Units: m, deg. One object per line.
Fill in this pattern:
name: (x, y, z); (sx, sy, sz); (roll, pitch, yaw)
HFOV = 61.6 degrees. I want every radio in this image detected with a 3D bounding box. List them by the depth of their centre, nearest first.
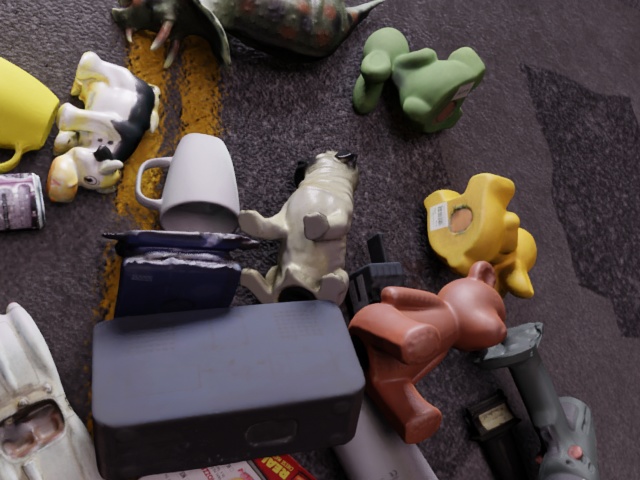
radio: (-0.080, 0.125, 0.478); (0.230, 0.073, 0.131); (-4, 32, -16)

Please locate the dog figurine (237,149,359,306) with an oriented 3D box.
dog figurine: (0.002, -0.003, 0.628); (0.121, 0.172, 0.190); (13, 28, 17)

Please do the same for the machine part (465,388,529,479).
machine part: (0.228, 0.259, 0.654); (0.084, 0.039, 0.139); (-13, 74, -38)

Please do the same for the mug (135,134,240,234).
mug: (-0.142, -0.062, 0.585); (0.109, 0.080, 0.107); (6, 56, -16)

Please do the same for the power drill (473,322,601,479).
power drill: (0.258, 0.210, 0.612); (0.207, 0.086, 0.232); (59, 32, 3)

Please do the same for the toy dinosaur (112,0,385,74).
toy dinosaur: (-0.049, -0.295, 0.706); (0.405, 0.131, 0.192); (-1, 82, -31)

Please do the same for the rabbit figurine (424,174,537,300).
rabbit figurine: (0.239, 0.008, 0.720); (0.173, 0.122, 0.162); (20, 54, -40)

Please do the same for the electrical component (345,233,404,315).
electrical component: (0.064, 0.051, 0.636); (0.048, 0.075, 0.119); (-2, 75, -28)

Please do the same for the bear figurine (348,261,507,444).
bear figurine: (0.131, 0.100, 0.546); (0.196, 0.132, 0.120); (-9, 108, -23)

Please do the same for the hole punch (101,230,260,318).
hole punch: (-0.141, 0.039, 0.521); (0.142, 0.116, 0.092); (6, 75, -24)

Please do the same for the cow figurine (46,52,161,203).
cow figurine: (-0.226, -0.107, 0.566); (0.098, 0.068, 0.167); (16, 64, -26)

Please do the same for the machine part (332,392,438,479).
machine part: (0.066, 0.225, 0.526); (0.079, 0.079, 0.243); (-9, 48, -29)

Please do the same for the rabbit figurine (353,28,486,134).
rabbit figurine: (0.118, -0.232, 0.778); (0.159, 0.121, 0.170); (-31, 67, -26)

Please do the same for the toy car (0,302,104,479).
toy car: (-0.249, 0.147, 0.452); (0.073, 0.056, 0.201); (-26, 83, -32)
